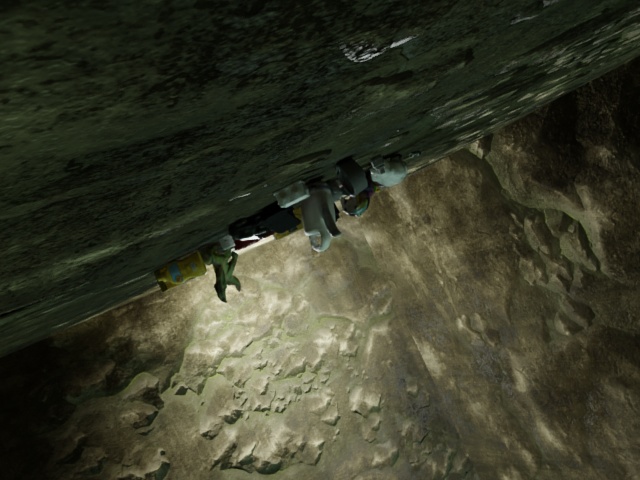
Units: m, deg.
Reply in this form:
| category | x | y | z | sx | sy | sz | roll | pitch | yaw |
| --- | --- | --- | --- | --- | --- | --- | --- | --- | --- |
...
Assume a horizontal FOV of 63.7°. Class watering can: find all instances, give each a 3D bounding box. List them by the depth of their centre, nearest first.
| category | x | y | z | sx | sy | sz | roll | pitch | yaw |
| --- | --- | --- | --- | --- | --- | --- | --- | --- | --- |
| watering can | 0.005 | -0.081 | 1.605 | 0.104 | 0.226 | 0.345 | -6 | 174 | -14 |

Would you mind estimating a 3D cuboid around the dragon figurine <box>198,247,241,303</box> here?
| category | x | y | z | sx | sy | sz | roll | pitch | yaw |
| --- | --- | --- | --- | --- | --- | --- | --- | --- | --- |
| dragon figurine | -0.410 | 0.158 | 2.169 | 0.122 | 0.401 | 0.249 | -11 | -140 | 11 |

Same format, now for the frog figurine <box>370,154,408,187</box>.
| category | x | y | z | sx | sy | sz | roll | pitch | yaw |
| --- | --- | --- | --- | --- | --- | --- | --- | --- | --- |
| frog figurine | 0.254 | -0.251 | 1.919 | 0.137 | 0.121 | 0.162 | -5 | -163 | 19 |
